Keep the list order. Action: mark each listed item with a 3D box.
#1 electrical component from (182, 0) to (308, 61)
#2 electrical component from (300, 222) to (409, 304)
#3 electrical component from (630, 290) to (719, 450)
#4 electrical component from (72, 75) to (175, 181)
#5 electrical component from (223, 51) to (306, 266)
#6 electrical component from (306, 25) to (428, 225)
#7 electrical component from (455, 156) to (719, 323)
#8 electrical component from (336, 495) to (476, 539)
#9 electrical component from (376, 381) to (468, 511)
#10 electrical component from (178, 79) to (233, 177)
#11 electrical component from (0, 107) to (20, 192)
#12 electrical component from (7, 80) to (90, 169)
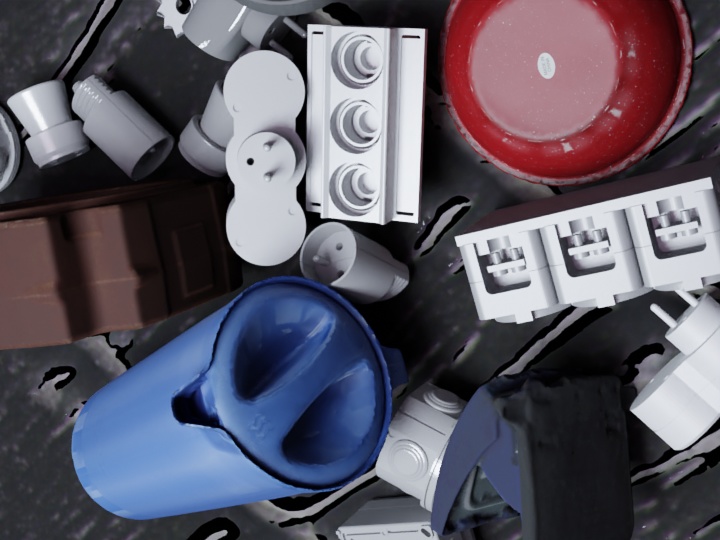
[{"bbox_3d":[-0.070,-0.174,0.726,0.079,0.043,0.077,41,114,8],"label":"electrical component"},{"bbox_3d":[0.000,0.000,0.724,0.043,0.081,0.043,-10,70,30],"label":"electrical component"},{"bbox_3d":[0.213,0.039,0.658,0.074,0.052,0.138,42,115,8],"label":"electrical component"},{"bbox_3d":[-0.180,-0.109,0.788,0.081,0.043,0.043,44,115,7],"label":"electrical component"},{"bbox_3d":[-0.061,-0.071,0.694,0.052,0.073,0.138,-1,100,-7],"label":"electrical component"},{"bbox_3d":[0.008,-0.097,0.702,0.079,0.063,0.121,7,106,21],"label":"electrical component"},{"bbox_3d":[0.147,-0.015,0.651,0.150,0.089,0.061,-13,98,25],"label":"electrical component"},{"bbox_3d":[0.032,0.199,0.773,0.096,0.061,0.061,-12,98,32],"label":"electrical component"},{"bbox_3d":[0.051,0.119,0.731,0.051,0.080,0.080,26,112,21],"label":"electrical component"},{"bbox_3d":[-0.096,-0.099,0.755,0.045,0.045,0.055,43,115,7],"label":"electrical component"},{"bbox_3d":[-0.312,-0.095,0.842,0.080,0.051,0.080,6,105,21],"label":"electrical component"},{"bbox_3d":[-0.233,-0.109,0.809,0.045,0.045,0.055,-21,95,26],"label":"electrical component"}]
